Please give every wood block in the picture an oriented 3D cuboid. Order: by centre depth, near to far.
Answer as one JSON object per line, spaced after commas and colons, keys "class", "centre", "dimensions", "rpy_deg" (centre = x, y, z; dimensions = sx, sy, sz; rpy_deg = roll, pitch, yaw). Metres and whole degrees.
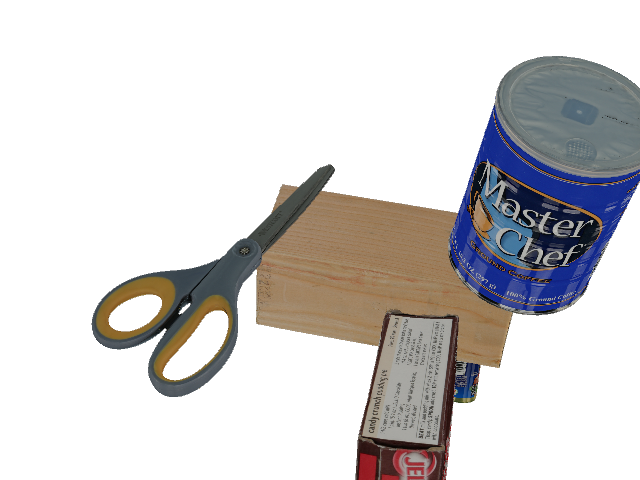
{"class": "wood block", "centre": [0.057, 0.029, 0.892], "dimensions": [0.206, 0.090, 0.090], "rpy_deg": [10, 42, 7]}

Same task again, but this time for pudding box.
{"class": "pudding box", "centre": [0.038, 0.095, 0.469], "dimensions": [0.039, 0.090, 0.113], "rpy_deg": [6, 25, 6]}

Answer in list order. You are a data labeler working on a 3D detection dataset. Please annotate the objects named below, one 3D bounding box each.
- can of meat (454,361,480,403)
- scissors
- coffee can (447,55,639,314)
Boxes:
{"class": "can of meat", "centre": [0.139, 0.112, 1.117], "dimensions": [0.057, 0.084, 0.102], "rpy_deg": [6, 15, 0]}
{"class": "scissors", "centre": [-0.067, 0.011, 0.658], "dimensions": [0.096, 0.016, 0.201], "rpy_deg": [12, 48, 14]}
{"class": "coffee can", "centre": [0.148, -0.034, 0.696], "dimensions": [0.102, 0.103, 0.140], "rpy_deg": [0, -41, -10]}
